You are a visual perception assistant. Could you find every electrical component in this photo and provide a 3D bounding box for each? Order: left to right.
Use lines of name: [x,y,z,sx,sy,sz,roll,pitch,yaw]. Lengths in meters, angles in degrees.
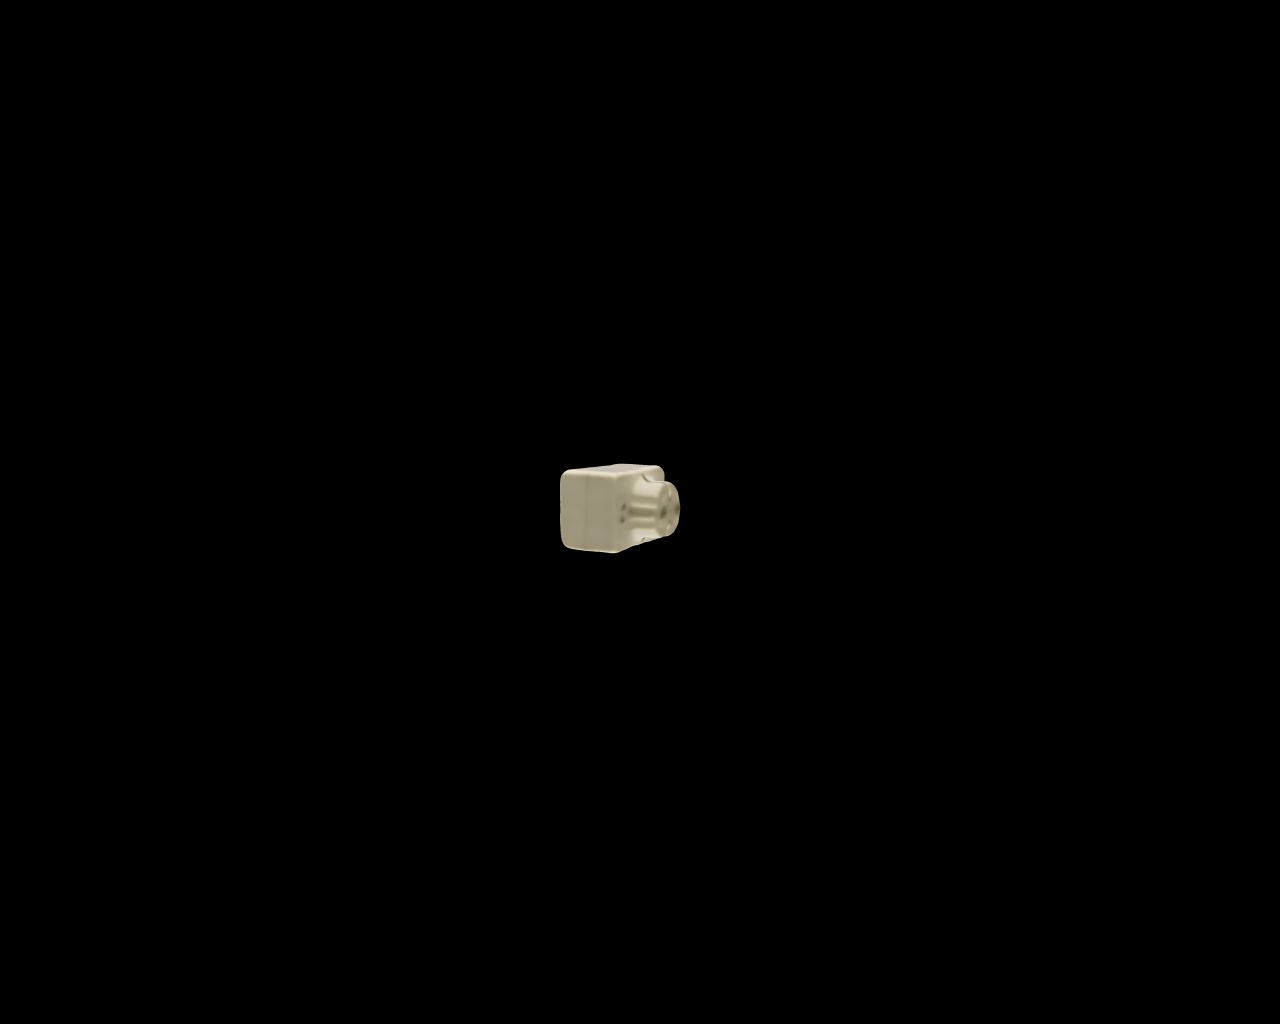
electrical component: [0.001,-0.003,0.650,0.077,0.047,0.066,4,8,28]
